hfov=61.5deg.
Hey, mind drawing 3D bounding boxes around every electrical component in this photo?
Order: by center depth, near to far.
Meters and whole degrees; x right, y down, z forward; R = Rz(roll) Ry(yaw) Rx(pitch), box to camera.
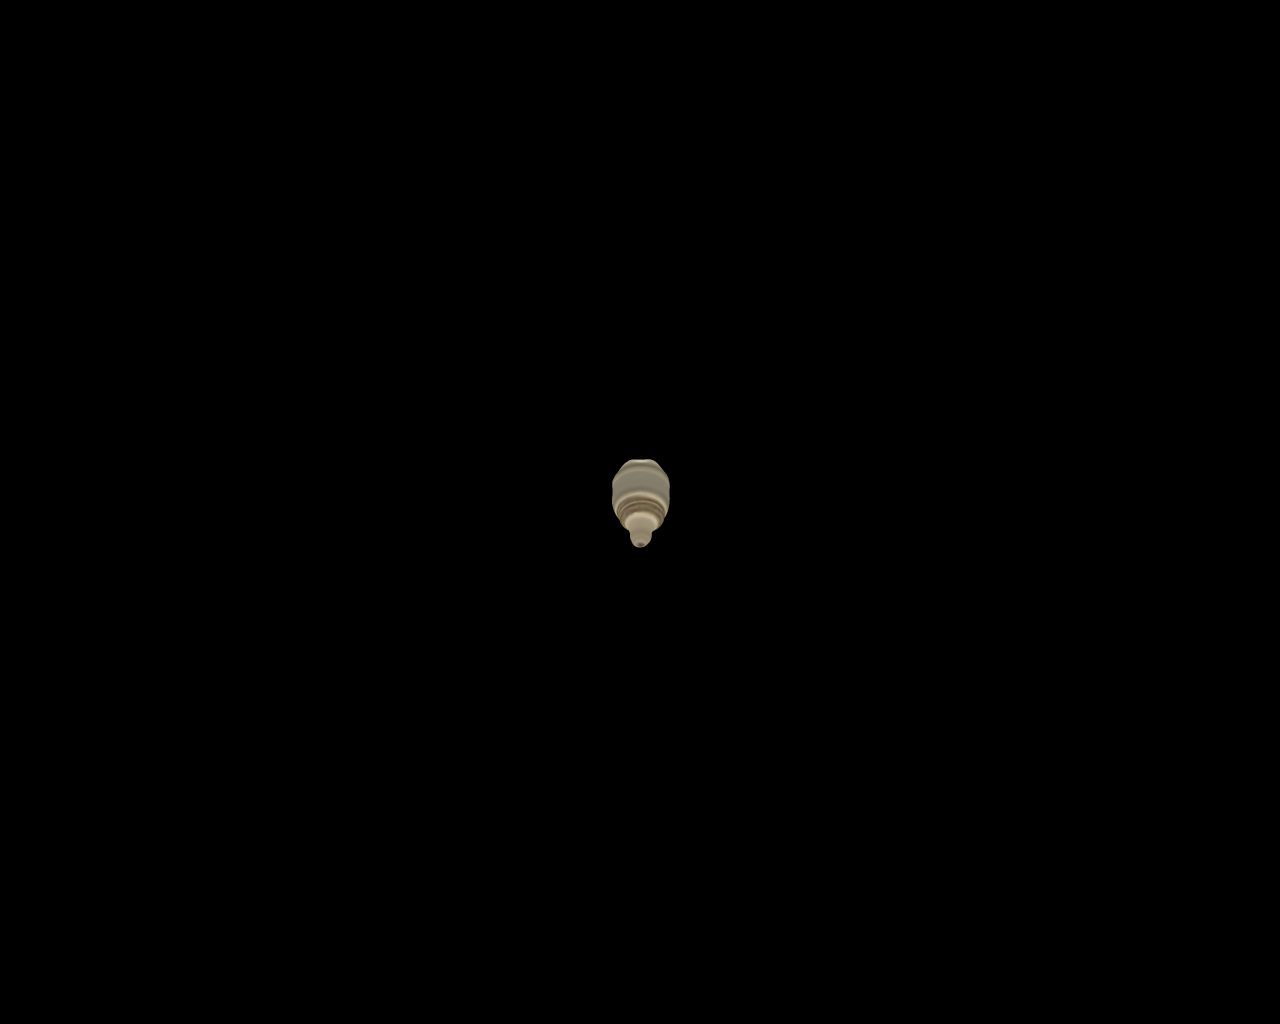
[{"bbox_3d":[0.001,-0.003,0.650,0.035,0.061,0.035,0,-43,0],"label":"electrical component"}]
